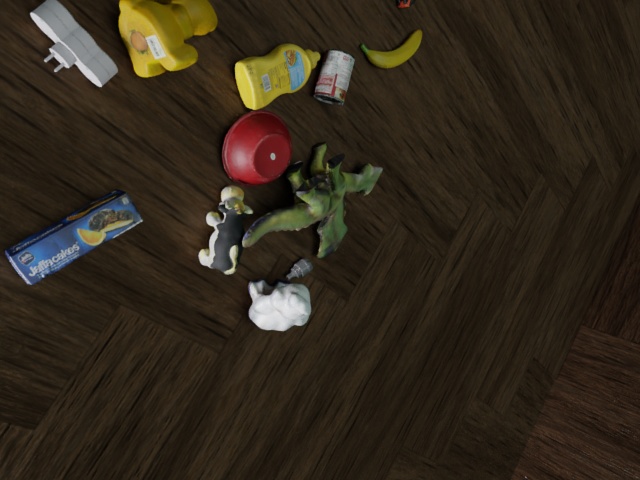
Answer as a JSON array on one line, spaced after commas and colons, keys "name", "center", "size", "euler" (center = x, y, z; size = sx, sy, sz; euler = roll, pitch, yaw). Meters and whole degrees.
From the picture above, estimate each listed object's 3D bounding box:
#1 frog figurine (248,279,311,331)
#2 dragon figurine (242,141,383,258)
[{"name": "frog figurine", "center": [-0.072, 0.144, 1.077], "size": [0.136, 0.160, 0.123], "euler": [32, 82, -39]}, {"name": "dragon figurine", "center": [0.003, -0.057, 1.127], "size": [0.417, 0.123, 0.237], "euler": [-47, 134, -27]}]
